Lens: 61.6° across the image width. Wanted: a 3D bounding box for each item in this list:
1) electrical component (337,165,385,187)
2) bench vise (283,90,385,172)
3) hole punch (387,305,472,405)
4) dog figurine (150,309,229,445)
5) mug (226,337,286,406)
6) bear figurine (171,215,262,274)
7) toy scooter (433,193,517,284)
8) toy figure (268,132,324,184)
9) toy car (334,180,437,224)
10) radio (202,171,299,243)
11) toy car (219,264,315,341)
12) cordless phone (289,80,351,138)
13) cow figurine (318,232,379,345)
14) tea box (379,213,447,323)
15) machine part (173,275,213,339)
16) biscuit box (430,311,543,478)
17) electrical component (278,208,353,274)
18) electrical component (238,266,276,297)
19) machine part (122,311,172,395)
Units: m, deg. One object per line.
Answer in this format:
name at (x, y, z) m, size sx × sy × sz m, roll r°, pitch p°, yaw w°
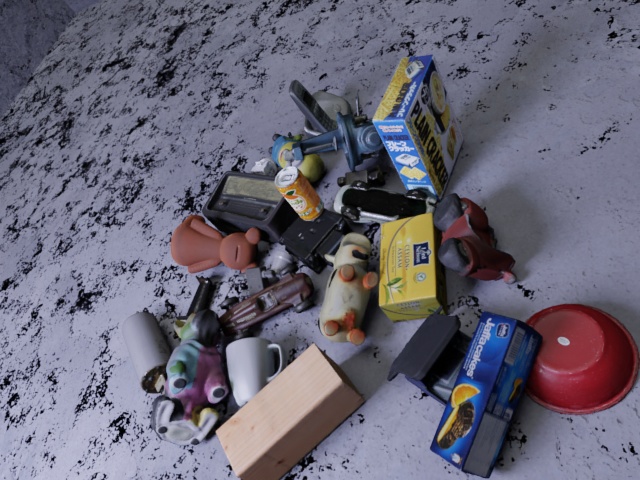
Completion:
electrical component at (0.087, -0.114, 1.100) m, size 0.102 × 0.045 × 0.078 m, roll -13°, pitch 78°, yaw 29°
bench vise at (0.041, -0.206, 1.105) m, size 0.241 × 0.128 × 0.224 m, roll -15°, pitch 27°, yaw 0°
hole punch at (0.179, 0.174, 0.784) m, size 0.142 × 0.092 × 0.116 m, roll -54°, pitch 9°, yaw -8°
dog figurine at (-0.235, 0.234, 0.983) m, size 0.191 × 0.108 × 0.219 m, roll -65°, pitch 21°, yaw 18°
mug at (-0.107, 0.230, 0.929) m, size 0.110 × 0.080 × 0.107 m, roll -17°, pitch 59°, yaw 15°
bear figurine at (-0.215, 0.012, 1.160) m, size 0.196 × 0.120 × 0.132 m, roll 3°, pitch 10°, yaw 6°
toy scooter at (0.249, 0.007, 0.853) m, size 0.075 × 0.135 × 0.184 m, roll -56°, pitch 12°, yaw 35°
toy figure at (-0.056, -0.189, 1.225) m, size 0.089 × 0.082 × 0.180 m, roll -15°, pitch 33°, yaw -17°
toy car at (0.121, -0.062, 1.012) m, size 0.202 × 0.056 × 0.073 m, roll 13°, pitch 70°, yaw 27°
radio at (-0.150, -0.076, 1.201) m, size 0.230 × 0.073 × 0.131 m, roll 11°, pitch 62°, yaw 39°
toy car at (-0.105, 0.121, 1.008) m, size 0.202 × 0.053 × 0.089 m, roll -27°, pitch 74°, yaw 11°
cordless phone at (-0.011, -0.307, 1.218) m, size 0.089 × 0.184 × 0.146 m, roll -13°, pitch 50°, yaw 31°
cow figurine at (0.048, 0.080, 0.927) m, size 0.127 × 0.085 × 0.195 m, roll 145°, pitch 140°, yaw -71°
tea box at (0.156, 0.046, 0.904) m, size 0.098 × 0.068 × 0.170 m, roll -14°, pitch 49°, yaw 24°
machine part at (-0.260, 0.141, 1.127) m, size 0.084 × 0.039 × 0.139 m, roll -14°, pitch 51°, yaw 35°
biscuit box at (0.217, 0.198, 0.703) m, size 0.063 × 0.059 × 0.202 m, roll 11°, pitch 75°, yaw 60°
electrical component at (-0.002, -0.003, 1.057) m, size 0.115 × 0.058 × 0.134 m, roll -51°, pitch 44°, yaw -9°
electrical component at (-0.123, 0.085, 1.068) m, size 0.094 × 0.021 × 0.063 m, roll -9°, pitch 93°, yaw 36°
machine part at (-0.345, 0.223, 1.085) m, size 0.079 × 0.079 × 0.243 m, roll -42°, pitch 43°, yaw -2°
